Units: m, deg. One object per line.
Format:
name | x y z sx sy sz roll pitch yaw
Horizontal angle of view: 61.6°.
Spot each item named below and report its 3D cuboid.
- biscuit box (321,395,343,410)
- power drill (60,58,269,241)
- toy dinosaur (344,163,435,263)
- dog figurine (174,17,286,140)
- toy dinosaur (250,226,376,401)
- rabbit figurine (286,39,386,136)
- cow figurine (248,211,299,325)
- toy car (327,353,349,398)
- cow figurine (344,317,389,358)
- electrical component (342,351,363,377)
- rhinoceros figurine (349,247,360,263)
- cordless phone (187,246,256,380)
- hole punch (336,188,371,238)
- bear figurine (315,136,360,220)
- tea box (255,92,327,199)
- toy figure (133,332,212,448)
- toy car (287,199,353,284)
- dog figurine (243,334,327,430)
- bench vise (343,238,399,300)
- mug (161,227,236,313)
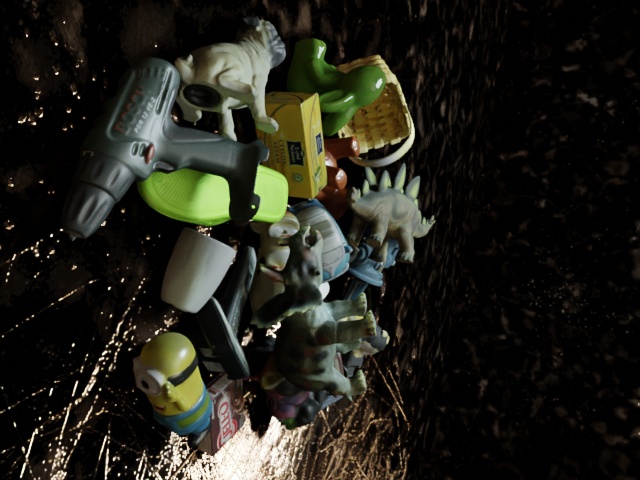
biscuit box | -0.004 0.349 1.238 0.202 0.059 0.062 7 90 -65
power drill | -0.173 -0.084 0.638 0.207 0.086 0.232 17 71 -25
toy dinosaur | 0.161 -0.050 1.146 0.471 0.105 0.198 27 73 -60
dog figurine | -0.126 -0.256 0.752 0.172 0.121 0.190 49 40 -62
toy dinosaur | -0.015 0.176 0.895 0.131 0.192 0.404 -96 -173 -51
rabbit figurine | 0.028 -0.275 0.959 0.159 0.170 0.121 -69 152 -26
cow figurine | -0.077 0.040 0.927 0.085 0.127 0.194 1 118 -28
toy car | 0.018 0.248 1.193 0.089 0.053 0.202 -27 99 -68
cow figurine | 0.097 0.212 1.252 0.167 0.098 0.068 52 32 -46
electrical component | 0.073 0.282 1.382 0.114 0.058 0.134 25 75 -62
rhinoceros figurine | 0.003 0.035 1.109 0.112 0.073 0.190 -53 158 21
cordless phone | -0.135 0.112 0.845 0.146 0.089 0.184 82 21 -57
hole punch | 0.083 -0.052 1.231 0.092 0.116 0.142 -62 150 -18
bear figurine | 0.029 -0.105 1.077 0.120 0.132 0.195 -64 144 -28
tea box | -0.049 -0.162 0.923 0.068 0.098 0.169 -48 138 -49
toy figure | -0.200 0.208 0.753 0.089 0.082 0.179 -64 147 -45
toy car | -0.002 -0.003 0.985 0.161 0.109 0.103 69 -17 3
dog figurine | -0.079 0.272 1.007 0.219 0.109 0.191 13 89 -61
bench vise | 0.107 0.087 1.329 0.240 0.129 0.223 -62 166 8
mug | -0.176 0.048 0.763 0.107 0.081 0.109 -64 170 -10
